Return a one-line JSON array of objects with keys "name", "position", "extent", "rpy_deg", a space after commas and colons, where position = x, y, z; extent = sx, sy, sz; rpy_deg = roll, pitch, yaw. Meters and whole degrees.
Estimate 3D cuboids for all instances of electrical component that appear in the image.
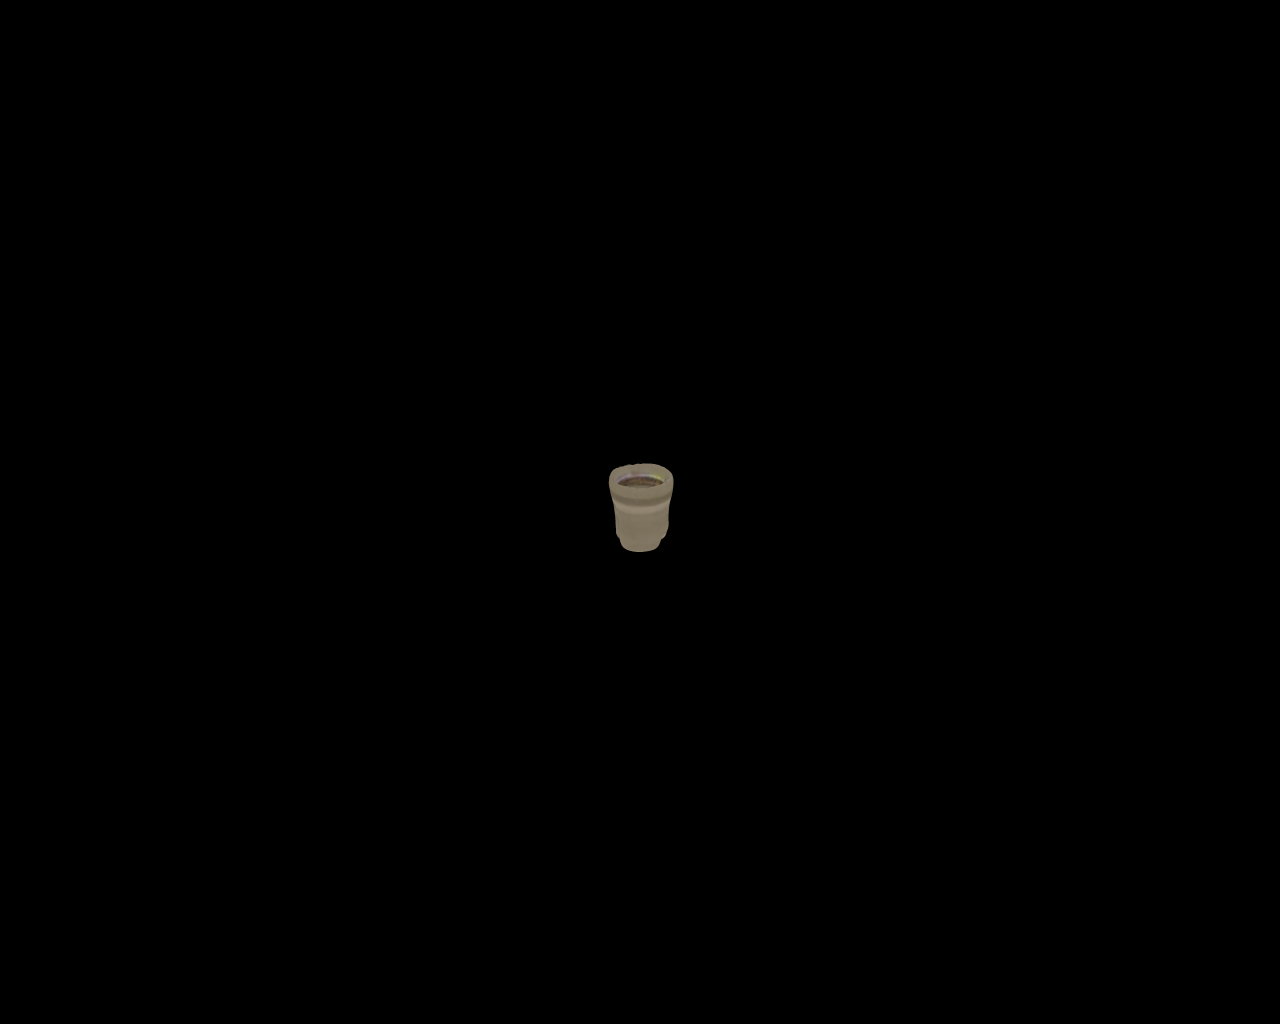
[{"name": "electrical component", "position": [0.001, -0.003, 0.650], "extent": [0.040, 0.046, 0.040], "rpy_deg": [0, 26, 0]}]
